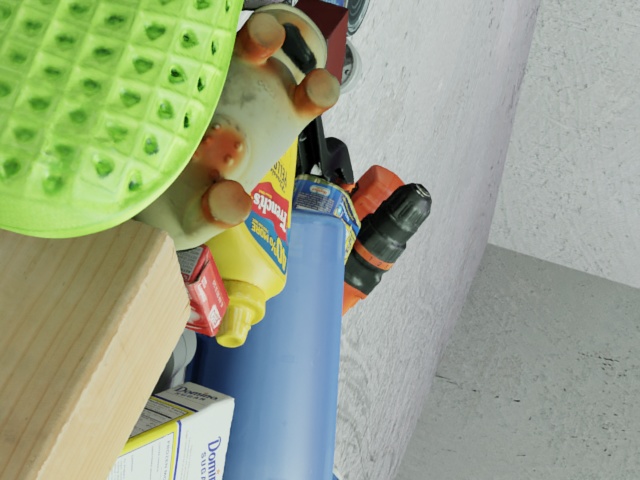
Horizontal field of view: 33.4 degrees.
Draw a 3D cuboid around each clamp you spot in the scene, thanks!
[{"bbox_3d":[-0.005,-0.066,1.038,0.209,0.036,0.165,-23,130,-69],"label":"clamp"}]

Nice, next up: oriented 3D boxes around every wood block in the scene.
[{"bbox_3d":[-0.150,0.087,0.523,0.091,0.090,0.206,87,23,-57],"label":"wood block"}]

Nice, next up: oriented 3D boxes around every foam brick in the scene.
[{"bbox_3d":[-0.011,-0.151,0.869,0.051,0.053,0.078,-60,161,-44],"label":"foam brick"}]

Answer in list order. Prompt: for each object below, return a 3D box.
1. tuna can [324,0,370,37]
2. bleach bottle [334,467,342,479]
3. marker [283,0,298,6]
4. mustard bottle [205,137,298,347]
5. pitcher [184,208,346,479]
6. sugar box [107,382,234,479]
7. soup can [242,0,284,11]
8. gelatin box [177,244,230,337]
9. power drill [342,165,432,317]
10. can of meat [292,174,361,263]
[{"bbox_3d":[0.022,-0.225,0.949,0.086,0.034,0.086,18,90,-77],"label":"tuna can"},{"bbox_3d":[-0.008,0.276,1.102,0.102,0.068,0.250,-65,175,4],"label":"bleach bottle"},{"bbox_3d":[-0.030,-0.182,0.825,0.020,0.020,0.121,90,22,-51],"label":"marker"},{"bbox_3d":[-0.053,-0.017,0.719,0.096,0.058,0.191,56,31,-51],"label":"mustard bottle"},{"bbox_3d":[-0.053,0.095,0.830,0.149,0.145,0.243,12,84,-76],"label":"pitcher"},{"bbox_3d":[-0.121,0.152,0.648,0.176,0.048,0.093,-13,116,-64],"label":"sugar box"},{"bbox_3d":[-0.045,-0.196,0.637,0.102,0.068,0.068,90,22,-55],"label":"soup can"},{"bbox_3d":[-0.102,0.020,0.630,0.073,0.089,0.030,82,28,-62],"label":"gelatin box"},{"bbox_3d":[0.048,-0.011,1.085,0.185,0.057,0.187,-48,-171,22],"label":"power drill"},{"bbox_3d":[-0.006,0.001,0.955,0.102,0.057,0.084,64,46,-63],"label":"can of meat"}]
